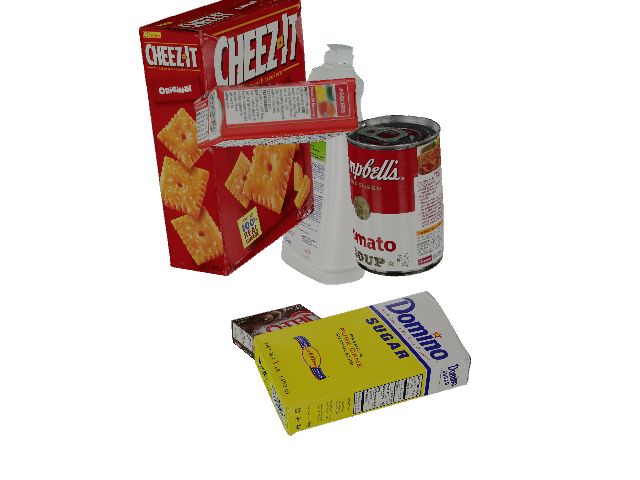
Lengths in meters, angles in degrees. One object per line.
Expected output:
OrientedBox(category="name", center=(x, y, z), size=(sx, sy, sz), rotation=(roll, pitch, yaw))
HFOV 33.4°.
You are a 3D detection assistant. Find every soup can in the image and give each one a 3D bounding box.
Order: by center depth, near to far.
OrientedBox(category="soup can", center=(0.055, -0.033, 0.783), size=(0.068, 0.102, 0.068), rotation=(-4, 24, 2))

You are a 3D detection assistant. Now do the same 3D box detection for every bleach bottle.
OrientedBox(category="bleach bottle", center=(0.013, -0.085, 1.167), size=(0.067, 0.251, 0.103), rotation=(-9, 24, -38))

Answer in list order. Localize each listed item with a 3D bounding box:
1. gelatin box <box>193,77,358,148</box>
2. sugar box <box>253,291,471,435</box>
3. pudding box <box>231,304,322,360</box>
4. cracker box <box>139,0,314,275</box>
OrientedBox(category="gelatin box", center=(-0.026, -0.068, 0.578), size=(0.073, 0.030, 0.089), rotation=(-5, 3, -14))
OrientedBox(category="sugar box", center=(0.037, 0.108, 0.965), size=(0.176, 0.048, 0.093), rotation=(-16, 46, -13))
OrientedBox(category="pudding box", center=(-0.050, 0.127, 1.433), size=(0.113, 0.039, 0.090), rotation=(-14, 24, -29))
OrientedBox(category="cracker box", center=(-0.074, -0.098, 0.948), size=(0.072, 0.214, 0.164), rotation=(9, 25, 27))
